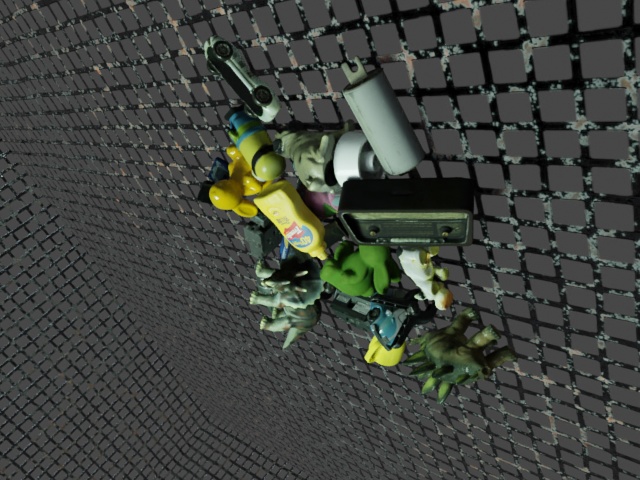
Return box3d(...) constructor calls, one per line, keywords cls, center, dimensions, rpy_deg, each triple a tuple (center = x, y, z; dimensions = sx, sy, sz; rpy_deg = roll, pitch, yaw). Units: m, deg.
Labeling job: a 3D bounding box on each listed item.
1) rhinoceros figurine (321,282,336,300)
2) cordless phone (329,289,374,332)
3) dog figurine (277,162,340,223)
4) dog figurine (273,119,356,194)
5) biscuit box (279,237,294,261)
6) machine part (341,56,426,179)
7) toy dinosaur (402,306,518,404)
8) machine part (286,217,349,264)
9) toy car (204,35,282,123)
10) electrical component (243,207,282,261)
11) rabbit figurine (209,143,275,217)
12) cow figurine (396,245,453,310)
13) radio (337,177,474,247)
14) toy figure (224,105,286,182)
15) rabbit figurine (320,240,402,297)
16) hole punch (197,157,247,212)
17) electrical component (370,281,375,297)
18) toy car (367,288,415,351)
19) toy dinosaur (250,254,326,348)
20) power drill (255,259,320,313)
box3d(cls="rhinoceros figurine", center=(-0.027, 0.117, 1.462), dimensions=(0.191, 0.073, 0.112), rpy_deg=(7, 127, 44))
box3d(cls="cordless phone", center=(0.113, 0.204, 1.413), dimensions=(0.147, 0.089, 0.184), rpy_deg=(18, 152, 34))
box3d(cls="dog figurine", center=(0.019, -0.076, 1.140), dimensions=(0.219, 0.108, 0.191), rpy_deg=(24, 143, 24))
box3d(cls="dog figurine", center=(-0.034, -0.158, 1.044), dimensions=(0.191, 0.172, 0.121), rpy_deg=(8, 123, 34))
box3d(cls="biscuit box", center=(-0.060, 0.006, 1.348), dimensions=(0.202, 0.063, 0.059), rpy_deg=(109, 153, -56))
box3d(cls="machine part", center=(0.111, -0.198, 0.914), dimensions=(0.079, 0.079, 0.243), rpy_deg=(-5, 125, 51))
box3d(cls="toy dinosaur", center=(0.273, 0.235, 1.136), dimensions=(0.105, 0.198, 0.471), rpy_deg=(55, -179, 2))
box3d(cls="machine part", center=(-0.003, -0.004, 1.235), dimensions=(0.084, 0.139, 0.039), rpy_deg=(64, -170, -11))
box3d(cls="toy car", center=(-0.159, -0.326, 1.090), dimensions=(0.201, 0.056, 0.073), rpy_deg=(49, 155, -6))
box3d(cls="electrical component", center=(-0.135, -0.029, 1.359), dimensions=(0.058, 0.115, 0.134), rpy_deg=(28, 147, 20))
box3d(cls="rabbit figurine", center=(-0.193, -0.129, 1.251), dimensions=(0.122, 0.173, 0.162), rpy_deg=(28, 142, 17))
box3d(cls="cow figurine", center=(0.217, 0.075, 1.130), dimensions=(0.098, 0.068, 0.167), rpy_deg=(9, 132, 51))
box3d(cls="radio", center=(0.157, -0.046, 0.954), dimensions=(0.230, 0.073, 0.131), rpy_deg=(2, 151, 19))
box3d(cls="toy figure", center=(-0.141, -0.207, 1.154), dimensions=(0.180, 0.082, 0.089), rpy_deg=(61, -179, 6))
box3d(cls="rabbit figurine", center=(0.101, 0.052, 1.192), dimensions=(0.159, 0.121, 0.170), rpy_deg=(45, 135, 11))
box3d(cls="hole punch", center=(-0.246, -0.142, 1.396), dimensions=(0.116, 0.092, 0.142), rpy_deg=(20, 150, -16))
box3d(cls="electrical component", center=(0.094, 0.100, 1.321), dimensions=(0.102, 0.045, 0.078), rpy_deg=(37, 147, 11))
box3d(cls="toy car", center=(0.175, 0.168, 1.237), dimensions=(0.103, 0.162, 0.109), rpy_deg=(-18, 122, 24))
box3d(cls="toy dinosaur", center=(-0.062, 0.169, 1.385), dimensions=(0.192, 0.131, 0.404), rpy_deg=(5, 143, 20))
box3d(cls="power drill", center=(-0.102, 0.171, 1.597), dimensions=(0.207, 0.086, 0.231), rpy_deg=(25, 146, 21))
